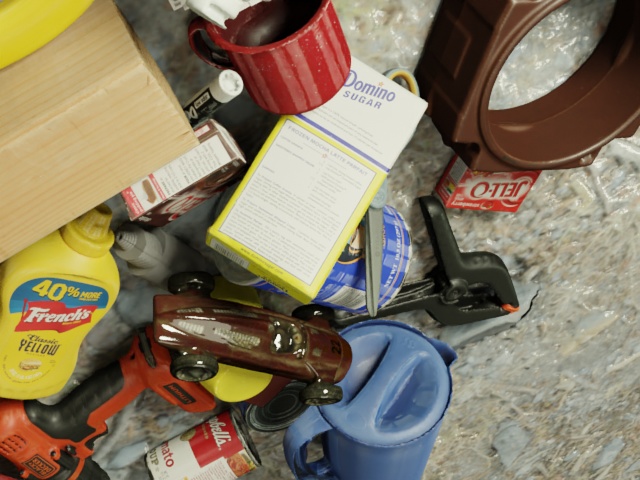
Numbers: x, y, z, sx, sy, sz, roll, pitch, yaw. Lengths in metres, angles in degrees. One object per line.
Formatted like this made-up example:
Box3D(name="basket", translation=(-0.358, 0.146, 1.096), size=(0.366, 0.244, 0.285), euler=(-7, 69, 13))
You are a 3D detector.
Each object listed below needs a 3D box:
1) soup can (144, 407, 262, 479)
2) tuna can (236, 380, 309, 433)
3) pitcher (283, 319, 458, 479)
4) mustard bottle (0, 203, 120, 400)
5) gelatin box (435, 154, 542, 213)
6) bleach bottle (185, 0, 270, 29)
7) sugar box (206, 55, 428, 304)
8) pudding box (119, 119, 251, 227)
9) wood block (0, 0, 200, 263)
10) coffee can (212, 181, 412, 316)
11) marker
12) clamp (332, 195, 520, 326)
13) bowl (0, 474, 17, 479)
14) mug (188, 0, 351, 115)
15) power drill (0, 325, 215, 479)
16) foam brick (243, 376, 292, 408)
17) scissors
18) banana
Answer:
Box3D(name="soup can", translation=(-0.120, 0.225, 1.092), size=(0.102, 0.068, 0.068), euler=(-28, 140, -1))
Box3D(name="tuna can", translation=(-0.043, 0.159, 1.094), size=(0.086, 0.034, 0.086), euler=(-16, 138, -15))
Box3D(name="pitcher", translation=(0.050, 0.199, 1.101), size=(0.149, 0.145, 0.243), euler=(11, 147, 7))
Box3D(name="mustard bottle", translation=(-0.216, 0.046, 0.860), size=(0.096, 0.058, 0.192), euler=(15, 122, -35))
Box3D(name="gelatin box", translation=(0.162, -0.062, 0.989), size=(0.089, 0.030, 0.073), euler=(4, 130, -33))
Box3D(name="bleach bottle", translation=(-0.008, -0.242, 0.619), size=(0.102, 0.068, 0.251), euler=(27, 95, -48))
Box3D(name="sugar box", translation=(-0.002, -0.050, 0.803), size=(0.176, 0.093, 0.048), euler=(-59, -178, -15))
Box3D(name="pudding box", translation=(-0.101, -0.048, 0.805), size=(0.090, 0.039, 0.113), euler=(-32, 175, 1))
Box3D(name="wood block", translation=(-0.201, -0.065, 0.732), size=(0.206, 0.090, 0.090), euler=(-30, 140, 1))
Box3D(name="coffee can", translation=(-0.006, 0.001, 0.902), size=(0.140, 0.103, 0.103), euler=(18, 121, -41))
Box3D(name="marker", translation=(-0.093, -0.092, 0.777), size=(0.020, 0.020, 0.121), euler=(4, 163, -33))
Box3D(name="clamp", translation=(0.129, 0.034, 1.064), size=(0.209, 0.036, 0.165), euler=(11, 127, -33))
Box3D(name="bowl", translation=(-0.302, 0.250, 0.987), size=(0.162, 0.055, 0.162), euler=(13, 156, 6))
Box3D(name="mug", translation=(-0.037, -0.142, 0.759), size=(0.117, 0.093, 0.081), euler=(-3, 148, 17))
Box3D(name="power drill", translation=(-0.196, 0.172, 1.000), size=(0.187, 0.057, 0.184), euler=(-32, 139, 3))
Box3D(name="foam brick", translation=(-0.055, 0.114, 1.027), size=(0.078, 0.053, 0.051), euler=(-44, 138, 17))
Box3D(name="scissors", translation=(0.028, -0.047, 0.854), size=(0.096, 0.016, 0.202), euler=(18, 83, -21))
Box3D(name="banana", translation=(-0.208, -0.144, 0.687), size=(0.197, 0.037, 0.069), euler=(-24, 140, -7))
